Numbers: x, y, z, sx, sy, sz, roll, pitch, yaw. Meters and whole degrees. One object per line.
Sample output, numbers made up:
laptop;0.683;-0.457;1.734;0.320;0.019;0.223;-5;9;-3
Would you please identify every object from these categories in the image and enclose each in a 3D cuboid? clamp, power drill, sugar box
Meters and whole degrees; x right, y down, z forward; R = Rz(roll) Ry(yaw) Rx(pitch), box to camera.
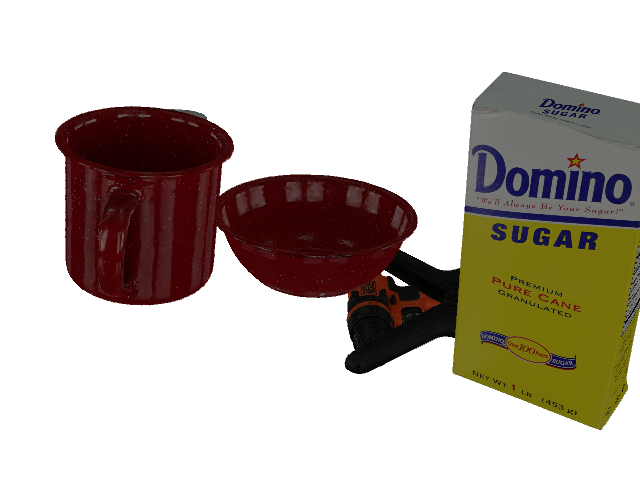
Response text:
clamp;0.122;0.067;1.015;0.210;0.164;0.036;6;-41;9
power drill;0.123;0.084;1.214;0.187;0.057;0.184;-1;27;-1
sugar box;0.121;0.008;0.554;0.093;0.176;0.048;18;42;27

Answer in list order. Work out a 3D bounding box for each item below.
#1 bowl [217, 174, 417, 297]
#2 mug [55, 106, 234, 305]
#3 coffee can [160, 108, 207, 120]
bowl;-0.005;0.001;0.845;0.162;0.055;0.162;2;24;-1
mug;-0.097;-0.013;0.567;0.093;0.081;0.117;7;27;-1
coffee can;-0.157;-0.048;1.032;0.103;0.140;0.103;-1;18;0
